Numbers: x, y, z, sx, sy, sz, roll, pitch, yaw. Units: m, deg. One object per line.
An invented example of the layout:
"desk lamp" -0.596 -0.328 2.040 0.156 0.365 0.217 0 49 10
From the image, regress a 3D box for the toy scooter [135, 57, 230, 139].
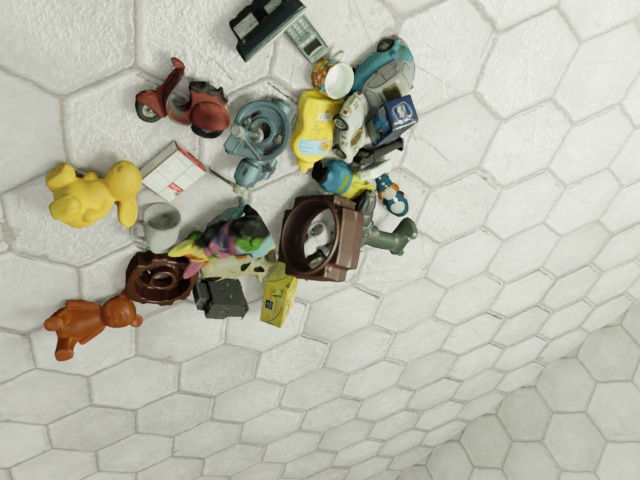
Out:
"toy scooter" -0.247 -0.269 1.012 0.184 0.075 0.135 9 129 -27

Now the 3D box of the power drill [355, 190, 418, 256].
"power drill" 0.148 -0.025 1.366 0.207 0.086 0.232 0 135 -36

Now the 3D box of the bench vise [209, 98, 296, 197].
"bench vise" -0.139 -0.187 1.069 0.223 0.129 0.240 -49 176 12

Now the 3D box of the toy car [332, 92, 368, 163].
"toy car" 0.067 -0.239 1.160 0.073 0.056 0.201 -56 168 -18

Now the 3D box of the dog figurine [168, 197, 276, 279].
"dog figurine" -0.230 0.012 1.227 0.219 0.192 0.108 -33 125 -9

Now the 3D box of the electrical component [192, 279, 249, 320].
"electrical component" -0.262 0.148 1.393 0.134 0.115 0.058 9 125 -35

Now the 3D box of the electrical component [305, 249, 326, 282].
"electrical component" -0.017 0.074 1.492 0.078 0.045 0.102 26 117 -40

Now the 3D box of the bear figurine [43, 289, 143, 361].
"bear figurine" -0.540 0.199 1.300 0.196 0.132 0.120 -9 109 -9

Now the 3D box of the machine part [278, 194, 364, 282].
"machine part" -0.003 -0.004 1.278 0.087 0.201 0.201 18 78 -46

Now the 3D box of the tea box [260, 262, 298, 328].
"tea box" -0.110 0.148 1.469 0.068 0.098 0.169 19 131 8

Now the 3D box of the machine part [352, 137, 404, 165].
"machine part" 0.138 -0.208 1.270 0.139 0.084 0.039 -24 108 -20

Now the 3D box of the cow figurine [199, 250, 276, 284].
"cow figurine" -0.206 0.060 1.356 0.195 0.086 0.127 -11 138 -12

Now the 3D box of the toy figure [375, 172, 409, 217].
"toy figure" 0.185 -0.118 1.391 0.064 0.058 0.154 -49 135 -6

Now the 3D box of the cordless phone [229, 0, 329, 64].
"cordless phone" -0.068 -0.367 1.008 0.146 0.089 0.184 -38 156 12

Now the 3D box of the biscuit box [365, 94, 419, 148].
"biscuit box" 0.150 -0.250 1.148 0.063 0.059 0.203 -20 -177 -6

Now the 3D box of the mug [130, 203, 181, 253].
"mug" -0.367 -0.015 1.203 0.109 0.081 0.107 -13 145 -26

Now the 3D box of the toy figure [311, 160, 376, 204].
"toy figure" 0.056 -0.140 1.287 0.180 0.082 0.089 8 145 -41

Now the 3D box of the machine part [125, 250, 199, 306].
"machine part" -0.388 0.089 1.316 0.179 0.056 0.179 -13 137 -13

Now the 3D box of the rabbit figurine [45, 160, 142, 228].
"rabbit figurine" -0.427 -0.089 1.069 0.173 0.122 0.162 -30 142 3

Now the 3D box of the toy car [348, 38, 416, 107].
"toy car" 0.135 -0.332 1.116 0.162 0.103 0.109 -34 137 6
